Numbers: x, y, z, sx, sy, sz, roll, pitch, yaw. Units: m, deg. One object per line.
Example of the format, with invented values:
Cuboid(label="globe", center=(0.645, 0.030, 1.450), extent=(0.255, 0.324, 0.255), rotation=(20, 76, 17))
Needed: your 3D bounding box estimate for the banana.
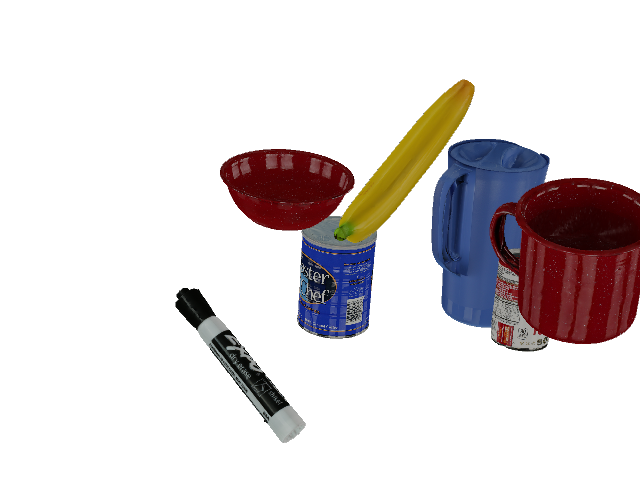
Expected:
Cuboid(label="banana", center=(0.076, -0.064, 0.983), extent=(0.037, 0.197, 0.070), rotation=(40, -14, -5))

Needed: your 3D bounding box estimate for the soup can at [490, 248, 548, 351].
Cuboid(label="soup can", center=(0.232, 0.068, 1.220), extent=(0.068, 0.102, 0.068), rotation=(3, 18, -1))

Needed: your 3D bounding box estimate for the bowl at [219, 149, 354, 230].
Cuboid(label="bowl", center=(-0.042, -0.056, 1.280), extent=(0.162, 0.055, 0.162), rotation=(4, 26, -2))

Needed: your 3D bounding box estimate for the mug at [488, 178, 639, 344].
Cuboid(label="mug", center=(0.167, 0.012, 0.728), extent=(0.117, 0.081, 0.093), rotation=(21, 41, 31))

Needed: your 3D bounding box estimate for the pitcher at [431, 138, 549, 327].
Cuboid(label="pitcher", center=(0.220, -0.007, 1.445), extent=(0.149, 0.243, 0.145), rotation=(5, 23, 3))

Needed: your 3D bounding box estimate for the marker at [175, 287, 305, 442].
Cuboid(label="marker", center=(-0.053, 0.076, 0.678), extent=(0.020, 0.121, 0.020), rotation=(-35, -21, -16))

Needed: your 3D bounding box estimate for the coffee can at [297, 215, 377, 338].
Cuboid(label="coffee can", center=(0.022, 0.050, 1.472), extent=(0.103, 0.140, 0.103), rotation=(3, 24, -1))
